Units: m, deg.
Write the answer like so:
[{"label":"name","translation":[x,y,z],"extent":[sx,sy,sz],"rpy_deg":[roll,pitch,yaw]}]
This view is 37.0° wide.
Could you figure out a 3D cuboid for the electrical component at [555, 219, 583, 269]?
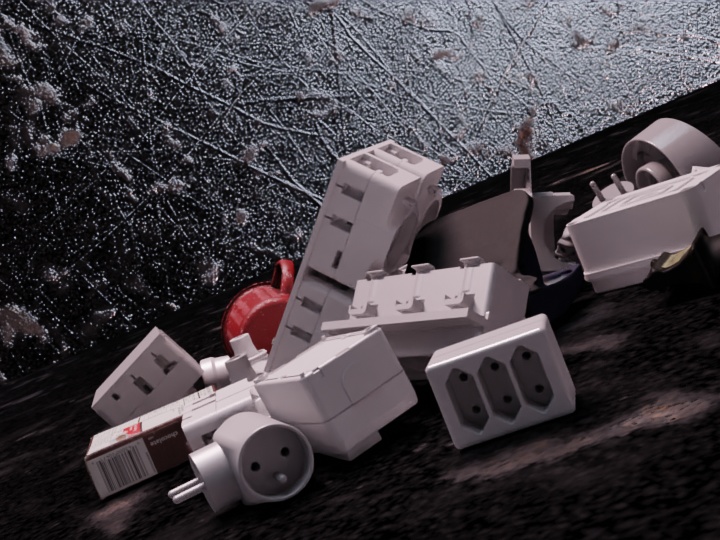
[{"label":"electrical component","translation":[0.194,-0.022,0.946],"extent":[0.040,0.040,0.046],"rpy_deg":[-19,11,34]}]

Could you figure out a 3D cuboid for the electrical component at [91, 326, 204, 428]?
[{"label":"electrical component","translation":[-0.199,0.109,1.022],"extent":[0.089,0.062,0.150],"rpy_deg":[-48,9,-9]}]

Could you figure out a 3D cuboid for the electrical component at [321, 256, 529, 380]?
[{"label":"electrical component","translation":[0.047,0.034,0.697],"extent":[0.121,0.063,0.079],"rpy_deg":[-8,-28,43]}]

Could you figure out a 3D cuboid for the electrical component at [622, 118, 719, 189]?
[{"label":"electrical component","translation":[0.278,-0.084,0.935],"extent":[0.064,0.099,0.099],"rpy_deg":[-30,7,-14]}]

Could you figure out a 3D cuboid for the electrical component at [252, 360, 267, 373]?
[{"label":"electrical component","translation":[-0.083,0.100,0.860],"extent":[0.040,0.040,0.078],"rpy_deg":[-21,5,17]}]

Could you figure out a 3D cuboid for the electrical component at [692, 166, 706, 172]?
[{"label":"electrical component","translation":[0.287,-0.058,0.852],"extent":[0.066,0.048,0.055],"rpy_deg":[6,16,10]}]

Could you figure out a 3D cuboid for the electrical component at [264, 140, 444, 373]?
[{"label":"electrical component","translation":[0.000,0.000,0.855],"extent":[0.105,0.060,0.186],"rpy_deg":[-32,-34,-63]}]

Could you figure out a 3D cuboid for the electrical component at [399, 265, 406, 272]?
[{"label":"electrical component","translation":[0.068,0.017,0.980],"extent":[0.078,0.057,0.058],"rpy_deg":[-20,5,21]}]

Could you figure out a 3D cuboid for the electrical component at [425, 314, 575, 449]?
[{"label":"electrical component","translation":[0.078,0.055,0.584],"extent":[0.066,0.047,0.077],"rpy_deg":[-21,5,14]}]

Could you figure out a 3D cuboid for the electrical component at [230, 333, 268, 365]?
[{"label":"electrical component","translation":[-0.092,0.086,0.921],"extent":[0.043,0.062,0.043],"rpy_deg":[-22,5,2]}]

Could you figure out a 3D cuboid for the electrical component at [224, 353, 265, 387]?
[{"label":"electrical component","translation":[-0.080,0.093,0.793],"extent":[0.048,0.062,0.048],"rpy_deg":[-22,5,2]}]

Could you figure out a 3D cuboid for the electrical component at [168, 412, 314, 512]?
[{"label":"electrical component","translation":[-0.073,0.115,0.625],"extent":[0.079,0.044,0.077],"rpy_deg":[-24,5,-17]}]

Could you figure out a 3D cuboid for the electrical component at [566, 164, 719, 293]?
[{"label":"electrical component","translation":[0.223,-0.030,0.800],"extent":[0.113,0.057,0.078],"rpy_deg":[-18,7,44]}]

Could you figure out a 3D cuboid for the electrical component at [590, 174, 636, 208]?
[{"label":"electrical component","translation":[0.217,-0.046,0.884],"extent":[0.077,0.079,0.043],"rpy_deg":[-19,31,34]}]

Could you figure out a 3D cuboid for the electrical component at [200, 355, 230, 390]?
[{"label":"electrical component","translation":[-0.130,0.102,1.059],"extent":[0.046,0.040,0.040],"rpy_deg":[-16,5,-2]}]

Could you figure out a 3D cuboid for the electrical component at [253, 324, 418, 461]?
[{"label":"electrical component","translation":[-0.017,0.078,0.666],"extent":[0.062,0.061,0.096],"rpy_deg":[-31,6,-27]}]

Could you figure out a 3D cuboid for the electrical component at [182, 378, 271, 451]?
[{"label":"electrical component","translation":[-0.082,0.107,0.717],"extent":[0.056,0.050,0.089],"rpy_deg":[-23,5,-6]}]
